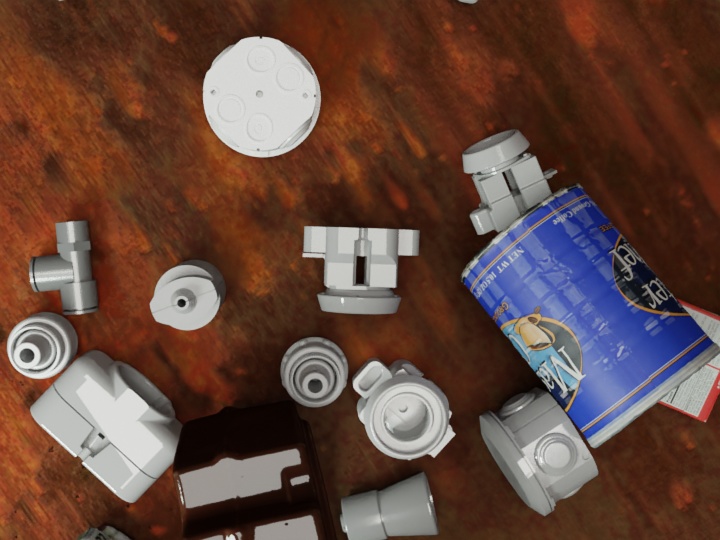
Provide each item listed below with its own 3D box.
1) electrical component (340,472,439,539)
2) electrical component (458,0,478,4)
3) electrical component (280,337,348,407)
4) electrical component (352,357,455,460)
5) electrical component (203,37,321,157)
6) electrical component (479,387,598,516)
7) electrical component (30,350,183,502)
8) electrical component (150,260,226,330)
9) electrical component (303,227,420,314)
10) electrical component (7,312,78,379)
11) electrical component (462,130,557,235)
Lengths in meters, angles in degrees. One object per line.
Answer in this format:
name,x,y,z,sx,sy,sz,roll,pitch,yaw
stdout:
electrical component,0.019,0.171,0.758,0.065,0.044,0.044,-14,95,3
electrical component,0.058,-0.208,0.731,0.061,0.035,0.035,26,93,-2
electrical component,-0.031,0.073,0.736,0.048,0.062,0.048,0,95,-3
electrical component,0.031,0.098,0.743,0.078,0.057,0.058,42,92,-5
electrical component,-0.066,-0.116,0.724,0.080,0.051,0.080,0,95,-3
electrical component,0.121,0.123,0.739,0.051,0.080,0.080,-32,95,-5
electrical component,-0.167,0.103,0.736,0.095,0.053,0.059,44,91,-5
electrical component,-0.114,0.017,0.718,0.043,0.081,0.043,0,95,-3
electrical component,0.000,0.000,0.734,0.078,0.058,0.057,2,92,-3
electrical component,-0.216,0.052,0.725,0.043,0.062,0.043,0,95,-3
electrical component,0.100,-0.063,0.740,0.066,0.048,0.055,-25,103,0
